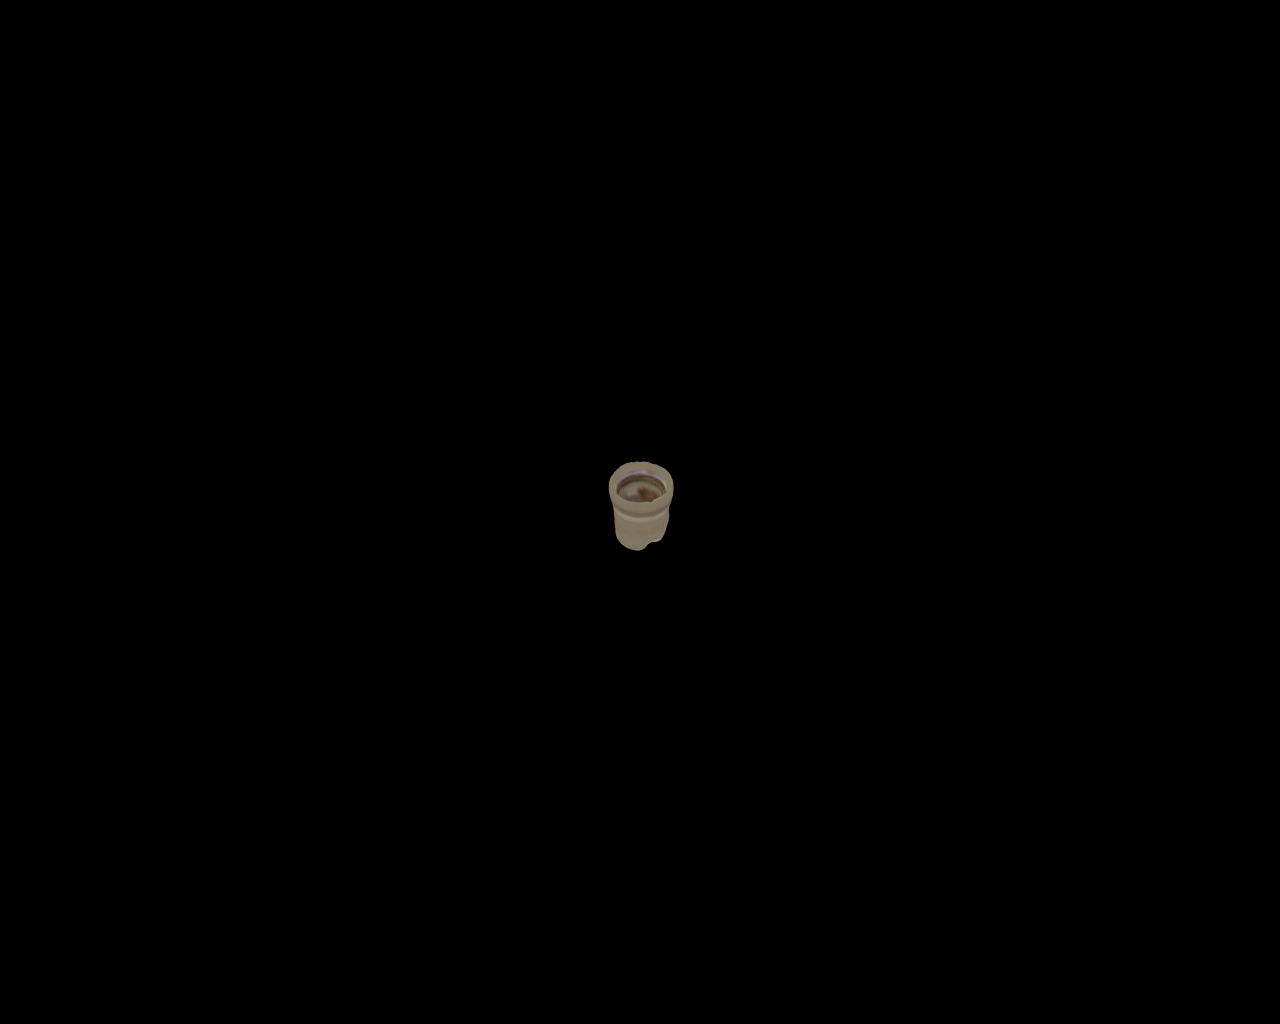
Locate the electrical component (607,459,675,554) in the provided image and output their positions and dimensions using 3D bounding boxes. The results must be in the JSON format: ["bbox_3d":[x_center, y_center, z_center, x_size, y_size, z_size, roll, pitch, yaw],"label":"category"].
[{"bbox_3d":[0.001,-0.003,0.650,0.040,0.046,0.040,0,45,0],"label":"electrical component"}]
